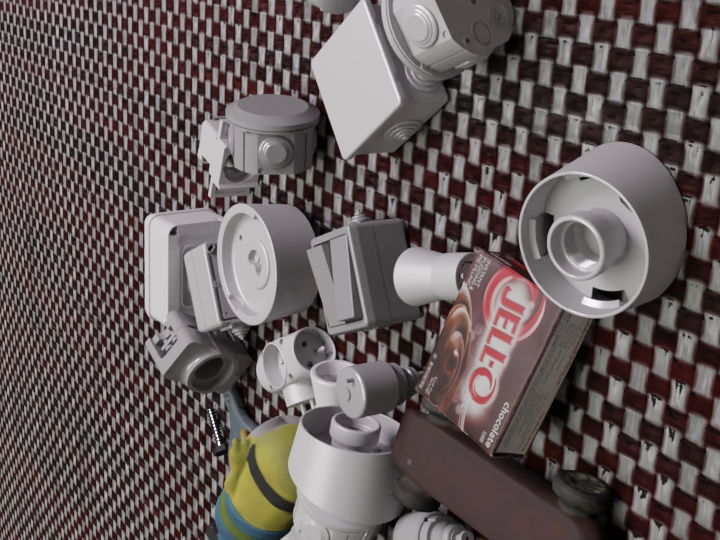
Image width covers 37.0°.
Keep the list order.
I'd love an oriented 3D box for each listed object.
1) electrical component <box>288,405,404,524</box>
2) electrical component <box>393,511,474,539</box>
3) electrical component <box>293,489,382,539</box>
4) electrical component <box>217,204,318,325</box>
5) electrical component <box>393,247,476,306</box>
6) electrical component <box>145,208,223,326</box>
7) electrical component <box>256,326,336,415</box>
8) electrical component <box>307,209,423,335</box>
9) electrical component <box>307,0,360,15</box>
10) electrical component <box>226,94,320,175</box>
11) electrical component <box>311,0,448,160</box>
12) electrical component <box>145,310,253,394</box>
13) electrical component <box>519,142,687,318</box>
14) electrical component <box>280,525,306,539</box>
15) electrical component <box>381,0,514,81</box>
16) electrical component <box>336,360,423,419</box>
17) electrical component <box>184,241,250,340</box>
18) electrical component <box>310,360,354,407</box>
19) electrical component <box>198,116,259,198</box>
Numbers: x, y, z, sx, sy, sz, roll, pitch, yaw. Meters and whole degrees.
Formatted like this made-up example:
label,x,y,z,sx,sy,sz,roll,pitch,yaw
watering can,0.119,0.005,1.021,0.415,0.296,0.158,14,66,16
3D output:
label,x,y,z,sx,sy,sz,roll,pitch,yaw
electrical component,-0.007,0.151,0.862,0.099,0.099,0.064,29,114,50
electrical component,0.059,0.205,0.824,0.078,0.040,0.040,-20,80,56
electrical component,-0.016,0.194,0.899,0.080,0.080,0.051,54,142,36
electrical component,-0.076,-0.008,0.963,0.108,0.060,0.108,17,111,54
electrical component,0.061,0.005,0.778,0.065,0.044,0.044,0,97,52
electrical component,-0.175,-0.002,1.097,0.057,0.078,0.113,24,116,50
electrical component,-0.054,0.099,0.966,0.077,0.044,0.079,-34,69,54
electrical component,0.000,0.000,0.849,0.062,0.061,0.096,-18,82,56
electrical component,-0.029,-0.231,0.860,0.062,0.048,0.048,32,123,57
electrical component,-0.075,-0.117,0.922,0.080,0.080,0.051,36,131,47
electrical component,0.014,-0.142,0.808,0.100,0.048,0.099,-39,64,52
electrical component,-0.158,0.085,1.071,0.050,0.089,0.055,-50,51,15
electrical component,0.146,-0.022,0.645,0.099,0.064,0.099,22,122,40
electrical component,-0.038,0.268,0.971,0.073,0.052,0.138,55,140,16
electrical component,0.058,-0.170,0.711,0.051,0.080,0.080,-13,86,51
electrical component,0.018,0.089,0.825,0.040,0.078,0.040,15,108,54
electrical component,-0.127,0.022,1.045,0.061,0.062,0.096,-21,79,56
electrical component,-0.021,0.116,0.926,0.044,0.044,0.065,33,128,49
electrical component,-0.125,-0.113,1.031,0.064,0.042,0.081,47,133,43
